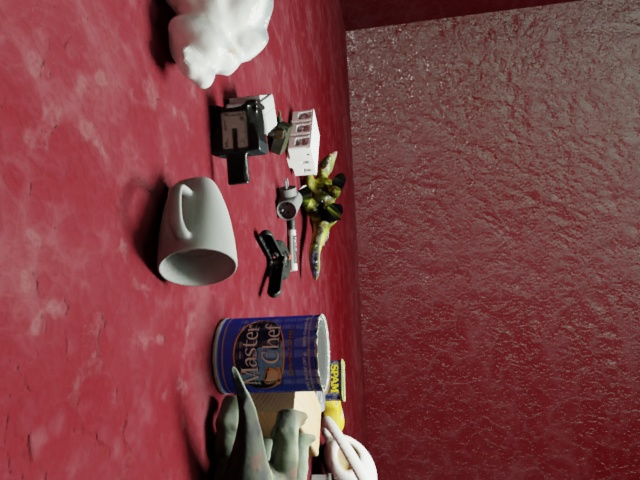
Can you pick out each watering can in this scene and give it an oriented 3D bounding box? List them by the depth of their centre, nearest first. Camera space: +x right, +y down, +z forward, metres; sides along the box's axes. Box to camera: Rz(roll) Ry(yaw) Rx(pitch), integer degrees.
[{"bbox_3d":[0.096,0.591,1.250,0.352,0.105,0.220,57,-17,18],"label":"watering can"}]

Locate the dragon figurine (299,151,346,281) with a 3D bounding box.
[{"bbox_3d":[0.004,-0.071,1.418,0.239,0.122,0.416,86,12,-73],"label":"dragon figurine"}]

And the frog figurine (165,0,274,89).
[{"bbox_3d":[-0.128,-0.264,0.607,0.136,0.121,0.163,43,40,-25],"label":"frog figurine"}]
